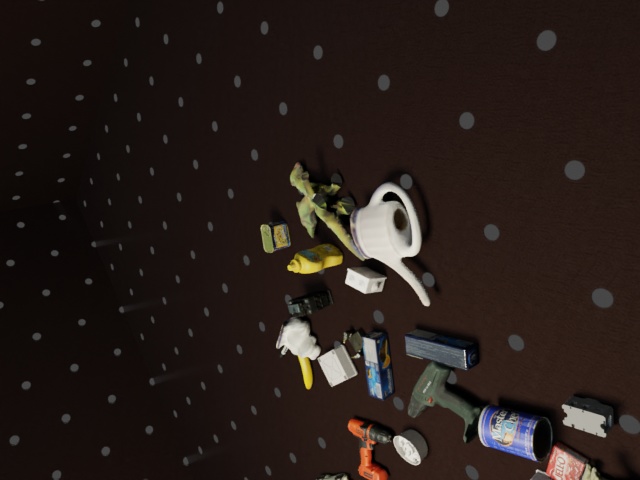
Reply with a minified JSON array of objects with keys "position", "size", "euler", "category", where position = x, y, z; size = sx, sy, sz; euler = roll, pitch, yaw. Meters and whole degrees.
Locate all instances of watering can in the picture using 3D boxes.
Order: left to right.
[{"position":[0.197,0.015,1.440],"size":[0.223,0.105,0.347],"euler":[-9,93,50],"category":"watering can"}]

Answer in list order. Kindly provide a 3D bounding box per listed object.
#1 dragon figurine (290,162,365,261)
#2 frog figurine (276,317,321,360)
[{"position":[0.005,-0.084,1.660],"size":[0.414,0.123,0.239],"euler":[66,156,13],"category":"dragon figurine"},{"position":[-0.066,0.354,1.860],"size":[0.159,0.124,0.136],"euler":[19,101,2],"category":"frog figurine"}]
